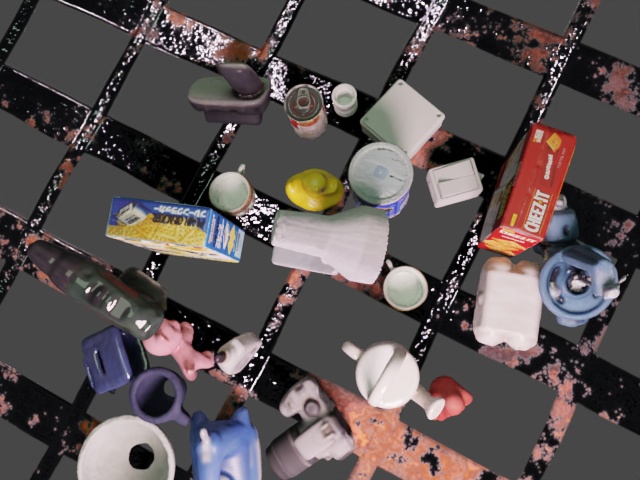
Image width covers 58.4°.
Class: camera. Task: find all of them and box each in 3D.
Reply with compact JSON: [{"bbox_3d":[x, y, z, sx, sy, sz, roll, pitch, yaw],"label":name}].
[{"bbox_3d":[-0.031,0.319,0.945,0.137,0.101,0.143,-36,80,0],"label":"camera"}]

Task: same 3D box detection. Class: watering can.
[{"bbox_3d":[0.113,0.214,0.898,0.172,0.194,0.101,11,83,7],"label":"watering can"}]

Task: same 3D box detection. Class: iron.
[{"bbox_3d":[-0.161,0.411,0.924,0.118,0.141,0.258,-7,81,5],"label":"iron"}]

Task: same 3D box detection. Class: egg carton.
[{"bbox_3d":[0.314,0.105,0.957,0.107,0.069,0.150,8,83,7],"label":"egg carton"}]

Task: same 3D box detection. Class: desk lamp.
[{"bbox_3d":[0.009,0.003,0.928,0.203,0.213,0.118,8,83,7],"label":"desk lamp"}]

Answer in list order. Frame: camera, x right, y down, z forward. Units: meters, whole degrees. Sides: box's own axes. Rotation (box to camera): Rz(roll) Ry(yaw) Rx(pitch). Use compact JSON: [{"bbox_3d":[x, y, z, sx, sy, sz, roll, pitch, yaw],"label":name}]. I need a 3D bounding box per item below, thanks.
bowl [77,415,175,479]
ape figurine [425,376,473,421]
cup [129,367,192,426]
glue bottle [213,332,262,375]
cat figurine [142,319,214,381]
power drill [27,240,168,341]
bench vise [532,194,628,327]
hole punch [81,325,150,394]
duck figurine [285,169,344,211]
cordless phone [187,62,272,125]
[{"bbox_3d":[-0.318,0.379,0.978,0.167,0.075,0.167,-1,82,6],"label":"bowl"},{"bbox_3d":[0.211,0.262,0.934,0.077,0.092,0.076,-5,81,5],"label":"ape figurine"},{"bbox_3d":[-0.254,0.268,0.977,0.117,0.095,0.092,38,87,9],"label":"cup"},{"bbox_3d":[-0.144,0.187,0.938,0.037,0.173,0.078,40,88,10],"label":"glue bottle"},{"bbox_3d":[-0.251,0.182,0.977,0.067,0.118,0.127,-41,80,-1],"label":"cat figurine"},{"bbox_3d":[-0.346,0.084,0.954,0.229,0.208,0.076,33,86,9],"label":"power drill"},{"bbox_3d":[0.384,0.032,0.885,0.121,0.220,0.207,-28,80,1],"label":"bench vise"},{"bbox_3d":[-0.364,0.210,0.998,0.101,0.091,0.108,-22,80,2],"label":"hole punch"},{"bbox_3d":[-0.012,-0.095,1.009,0.104,0.086,0.077,5,82,6],"label":"duck figurine"},{"bbox_3d":[-0.168,-0.274,0.999,0.147,0.185,0.094,0,82,6],"label":"cordless phone"}]
